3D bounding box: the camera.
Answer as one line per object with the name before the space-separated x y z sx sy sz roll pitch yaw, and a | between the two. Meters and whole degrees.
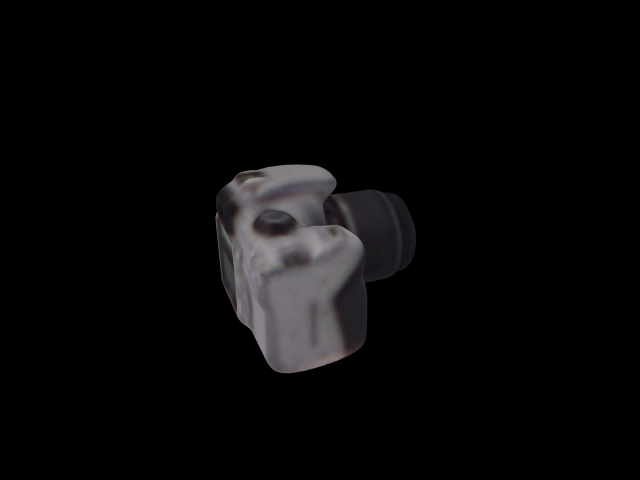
camera | 0.004 0.001 0.400 0.137 0.101 0.142 -10 28 -20
